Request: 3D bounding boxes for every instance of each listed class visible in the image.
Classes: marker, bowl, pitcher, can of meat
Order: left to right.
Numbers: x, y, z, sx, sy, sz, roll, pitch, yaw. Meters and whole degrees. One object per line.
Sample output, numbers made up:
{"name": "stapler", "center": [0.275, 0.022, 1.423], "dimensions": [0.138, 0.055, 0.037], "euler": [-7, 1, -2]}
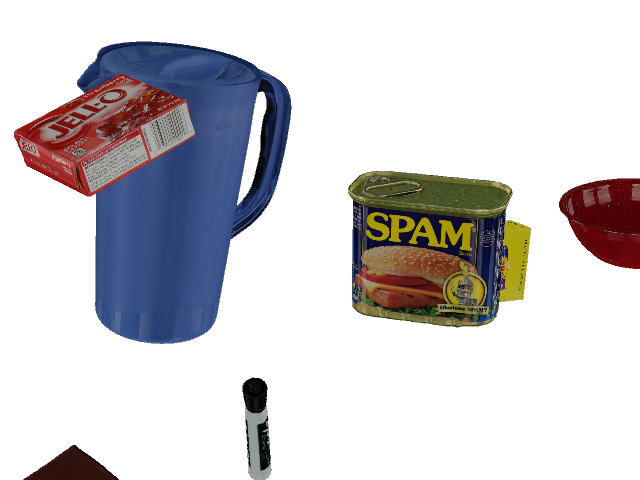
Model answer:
{"name": "pitcher", "center": [-0.120, -0.041, 0.911], "dimensions": [0.149, 0.243, 0.145], "euler": [13, 23, 9]}
{"name": "marker", "center": [-0.049, 0.148, 0.834], "dimensions": [0.020, 0.020, 0.121], "euler": [0, -44, -1]}
{"name": "can of meat", "center": [0.069, 0.006, 0.693], "dimensions": [0.102, 0.084, 0.057], "euler": [7, 23, 16]}
{"name": "bowl", "center": [0.329, -0.013, 1.109], "dimensions": [0.162, 0.055, 0.162], "euler": [-3, 23, 1]}

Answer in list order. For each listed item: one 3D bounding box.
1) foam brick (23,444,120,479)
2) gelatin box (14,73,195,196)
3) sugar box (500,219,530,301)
{"name": "foam brick", "center": [-0.098, 0.138, 0.458], "dimensions": [0.078, 0.051, 0.052], "euler": [27, 45, 34]}
{"name": "gelatin box", "center": [-0.137, -0.069, 0.677], "dimensions": [0.089, 0.030, 0.073], "euler": [-35, 41, -30]}
{"name": "sugar box", "center": [0.163, 0.030, 1.247], "dimensions": [0.175, 0.093, 0.048], "euler": [-6, 16, -32]}
